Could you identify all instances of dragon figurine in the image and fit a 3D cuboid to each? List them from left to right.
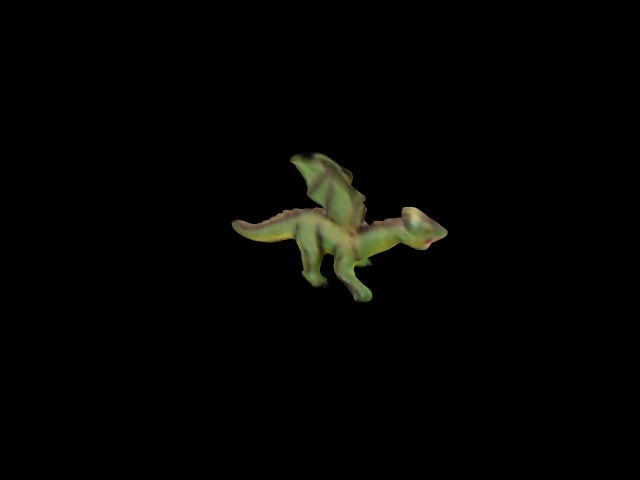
[{"bbox_3d":[0.003,-0.043,0.850,0.412,0.237,0.124,18,42,22],"label":"dragon figurine"}]
